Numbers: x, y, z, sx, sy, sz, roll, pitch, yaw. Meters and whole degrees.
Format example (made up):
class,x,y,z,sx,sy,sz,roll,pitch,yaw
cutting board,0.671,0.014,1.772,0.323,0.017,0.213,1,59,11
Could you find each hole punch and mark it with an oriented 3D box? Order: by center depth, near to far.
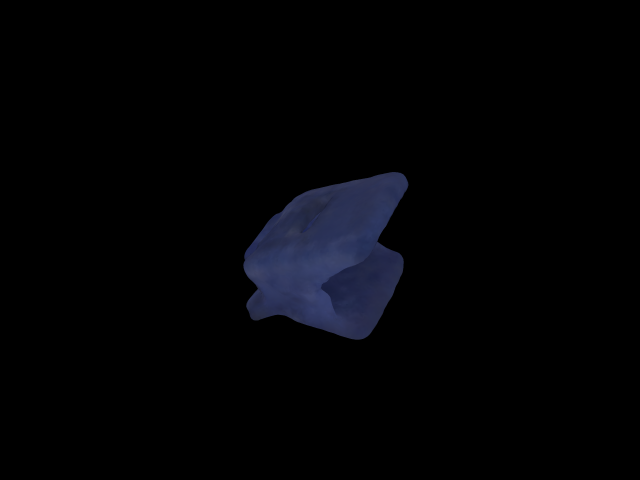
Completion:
class,x,y,z,sx,sy,sz,roll,pitch,yaw
hole punch,0.004,0.001,0.400,0.101,0.091,0.109,14,40,18
